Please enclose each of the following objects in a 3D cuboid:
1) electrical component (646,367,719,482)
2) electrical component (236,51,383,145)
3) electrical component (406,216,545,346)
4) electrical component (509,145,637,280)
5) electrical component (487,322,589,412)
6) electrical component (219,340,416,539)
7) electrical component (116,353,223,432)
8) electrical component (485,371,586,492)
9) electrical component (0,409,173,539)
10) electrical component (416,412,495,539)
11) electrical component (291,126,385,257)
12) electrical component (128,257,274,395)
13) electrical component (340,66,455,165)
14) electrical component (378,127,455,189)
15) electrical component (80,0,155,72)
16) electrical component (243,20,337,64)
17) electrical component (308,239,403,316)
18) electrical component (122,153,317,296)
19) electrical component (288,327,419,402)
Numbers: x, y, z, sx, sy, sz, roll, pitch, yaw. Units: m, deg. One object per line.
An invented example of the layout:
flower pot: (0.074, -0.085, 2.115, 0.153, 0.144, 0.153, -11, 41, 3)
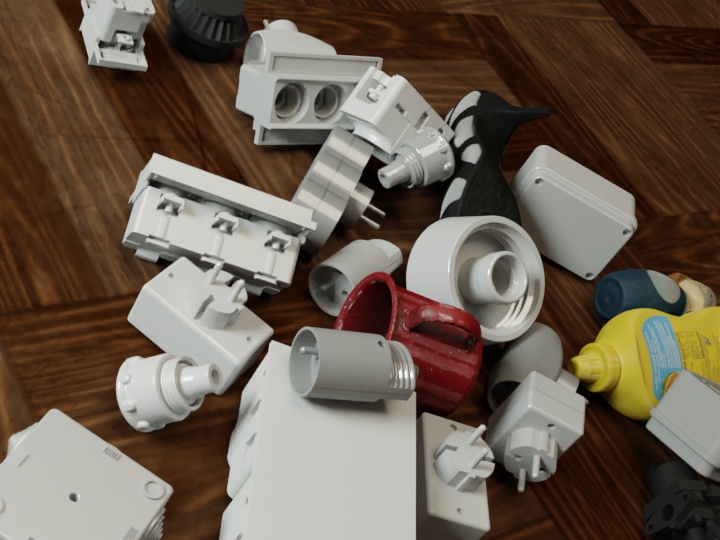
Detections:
electrical component: (0.296, 0.133, 0.867, 0.113, 0.057, 0.078, 24, 13, -37)
electrical component: (-0.043, -0.153, 0.945, 0.121, 0.078, 0.063, -6, 25, -39)
electrical component: (0.097, 0.008, 0.847, 0.108, 0.060, 0.108, 4, 83, -33)
electrical component: (0.193, -0.052, 1.004, 0.113, 0.078, 0.057, 29, 36, -7)
electrical component: (0.145, 0.090, 0.849, 0.079, 0.044, 0.077, 33, 39, -1)
electrical component: (-0.027, 0.146, 0.658, 0.105, 0.060, 0.186, 21, 41, -16)
electrical component: (-0.115, 0.072, 0.664, 0.048, 0.062, 0.048, 48, 35, -49)
electrical component: (0.125, 0.127, 0.781, 0.047, 0.065, 0.076, 28, 39, -8)
electrical component: (-0.161, 0.135, 0.584, 0.100, 0.048, 0.099, 34, 39, -1)
electrical component: (0.065, 0.133, 0.724, 0.047, 0.075, 0.083, 19, 41, -18)
electrical component: (-0.013, -0.058, 0.884, 0.074, 0.052, 0.138, 31, 39, -6)
electrical component: (-0.100, 0.025, 0.718, 0.083, 0.075, 0.047, 39, 39, 5)
electrical component: (0.031, -0.125, 0.940, 0.050, 0.055, 0.089, 30, -7, 45)
electrical component: (0.045, -0.088, 0.900, 0.062, 0.048, 0.048, -28, 67, -22)
electrical component: (-0.201, -0.206, 0.894, 0.042, 0.063, 0.081, 2, 49, -32)
electrical component: (-0.070, -0.205, 1.002, 0.077, 0.043, 0.079, 4, 48, -33)
electrical component: (0.000, 0.000, 0.841, 0.043, 0.043, 0.081, 43, 39, 10)
electrical component: (-0.104, -0.029, 0.775, 0.121, 0.079, 0.063, 19, 71, -18)
electrical component: (0.001, 0.061, 0.679, 0.081, 0.043, 0.043, 8, 46, -29)
